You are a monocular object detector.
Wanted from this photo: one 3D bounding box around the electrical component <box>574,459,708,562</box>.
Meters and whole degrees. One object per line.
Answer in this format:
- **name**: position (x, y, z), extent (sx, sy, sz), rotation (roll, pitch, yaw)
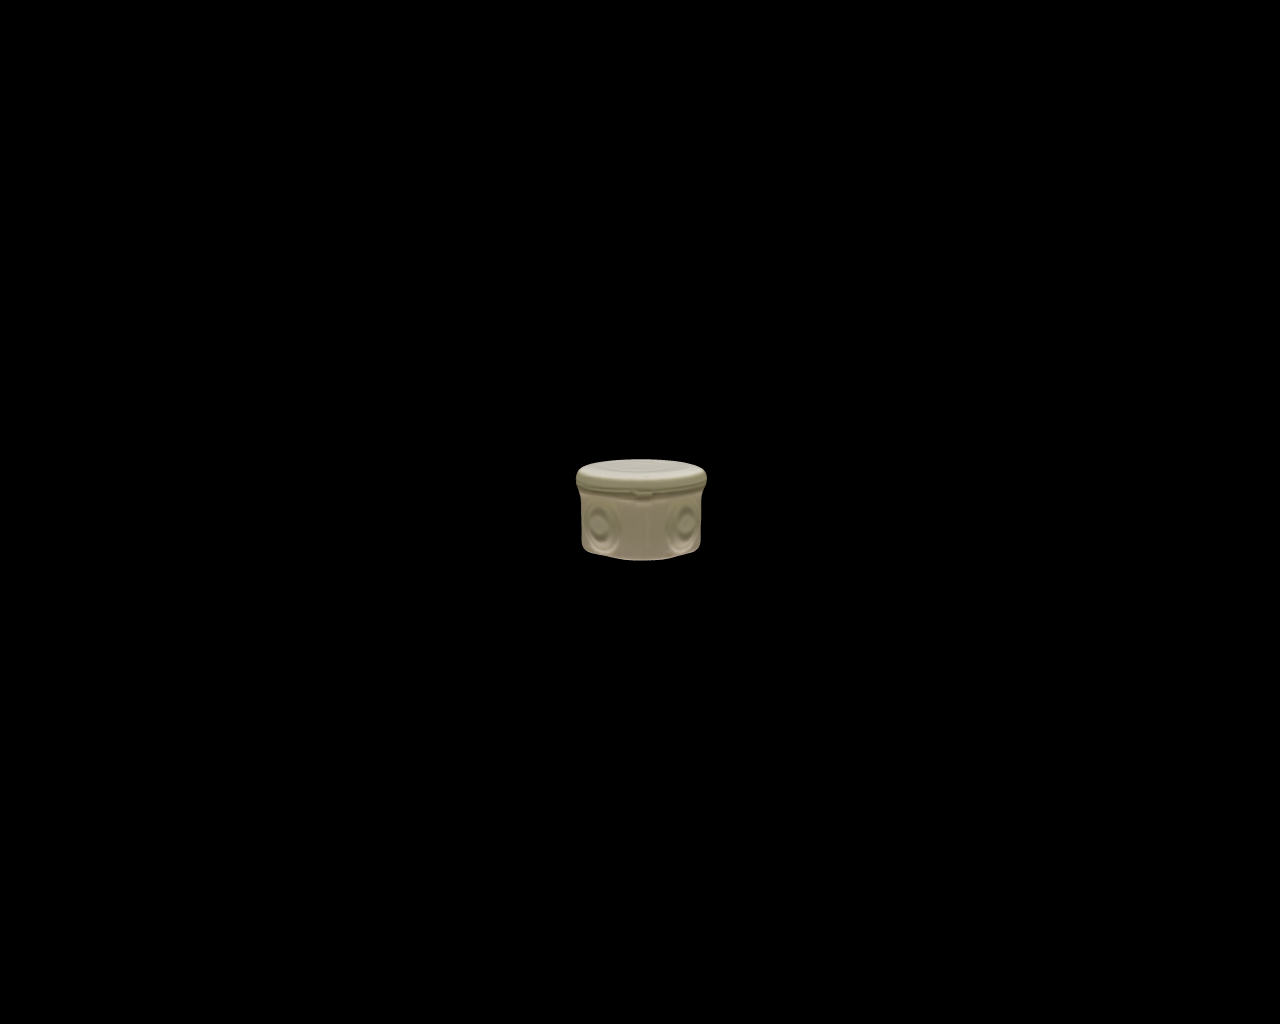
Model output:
- **electrical component**: position (0.001, -0.003, 0.650), extent (0.080, 0.051, 0.080), rotation (0, 11, 0)
